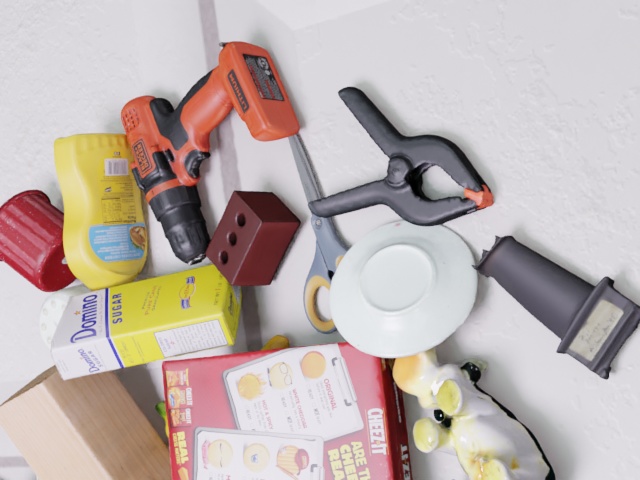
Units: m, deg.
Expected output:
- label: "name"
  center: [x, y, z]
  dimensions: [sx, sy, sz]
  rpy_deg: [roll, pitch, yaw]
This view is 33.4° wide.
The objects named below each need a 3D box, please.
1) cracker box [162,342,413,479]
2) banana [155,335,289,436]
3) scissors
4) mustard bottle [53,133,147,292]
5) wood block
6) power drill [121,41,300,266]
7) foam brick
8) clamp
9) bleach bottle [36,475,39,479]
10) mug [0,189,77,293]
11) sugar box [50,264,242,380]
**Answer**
- label: "cracker box"
  center: [-0.030, 0.179, 0.965]
  dimensions: [0.214, 0.072, 0.164]
  rpy_deg: [-8, 84, 20]
- label: "banana"
  center: [-0.096, 0.163, 1.062]
  dimensions: [0.198, 0.037, 0.069]
  rpy_deg: [-31, 77, 32]
- label: "scissors"
  center: [-0.007, 0.001, 1.002]
  dimensions: [0.096, 0.016, 0.202]
  rpy_deg: [-45, 65, 31]
- label: "mustard bottle"
  center: [-0.222, -0.012, 1.102]
  dimensions: [0.058, 0.096, 0.191]
  rpy_deg: [-5, 90, 34]
- label: "wood block"
  center: [-0.222, 0.222, 1.083]
  dimensions: [0.091, 0.090, 0.206]
  rpy_deg: [-30, 97, 32]
- label: "power drill"
  center: [-0.108, -0.090, 1.039]
  dimensions: [0.188, 0.057, 0.184]
  rpy_deg: [-32, 75, 33]
- label: "foam brick"
  center: [-0.064, -0.002, 1.013]
  dimensions: [0.053, 0.051, 0.078]
  rpy_deg: [46, 122, 35]
- label: "clamp"
  center: [0.071, -0.069, 0.930]
  dimensions: [0.172, 0.039, 0.120]
  rpy_deg: [10, 101, 27]
- label: "bleach bottle"
  center: [-0.268, 0.279, 1.174]
  dimensions: [0.103, 0.067, 0.251]
  rpy_deg: [-15, 83, 41]
- label: "mug"
  center: [-0.305, 0.012, 1.175]
  dimensions: [0.082, 0.093, 0.117]
  rpy_deg: [34, 141, 23]
- label: "sugar box"
  center: [-0.166, 0.076, 1.032]
  dimensions: [0.176, 0.093, 0.048]
  rpy_deg: [-11, 121, 8]
